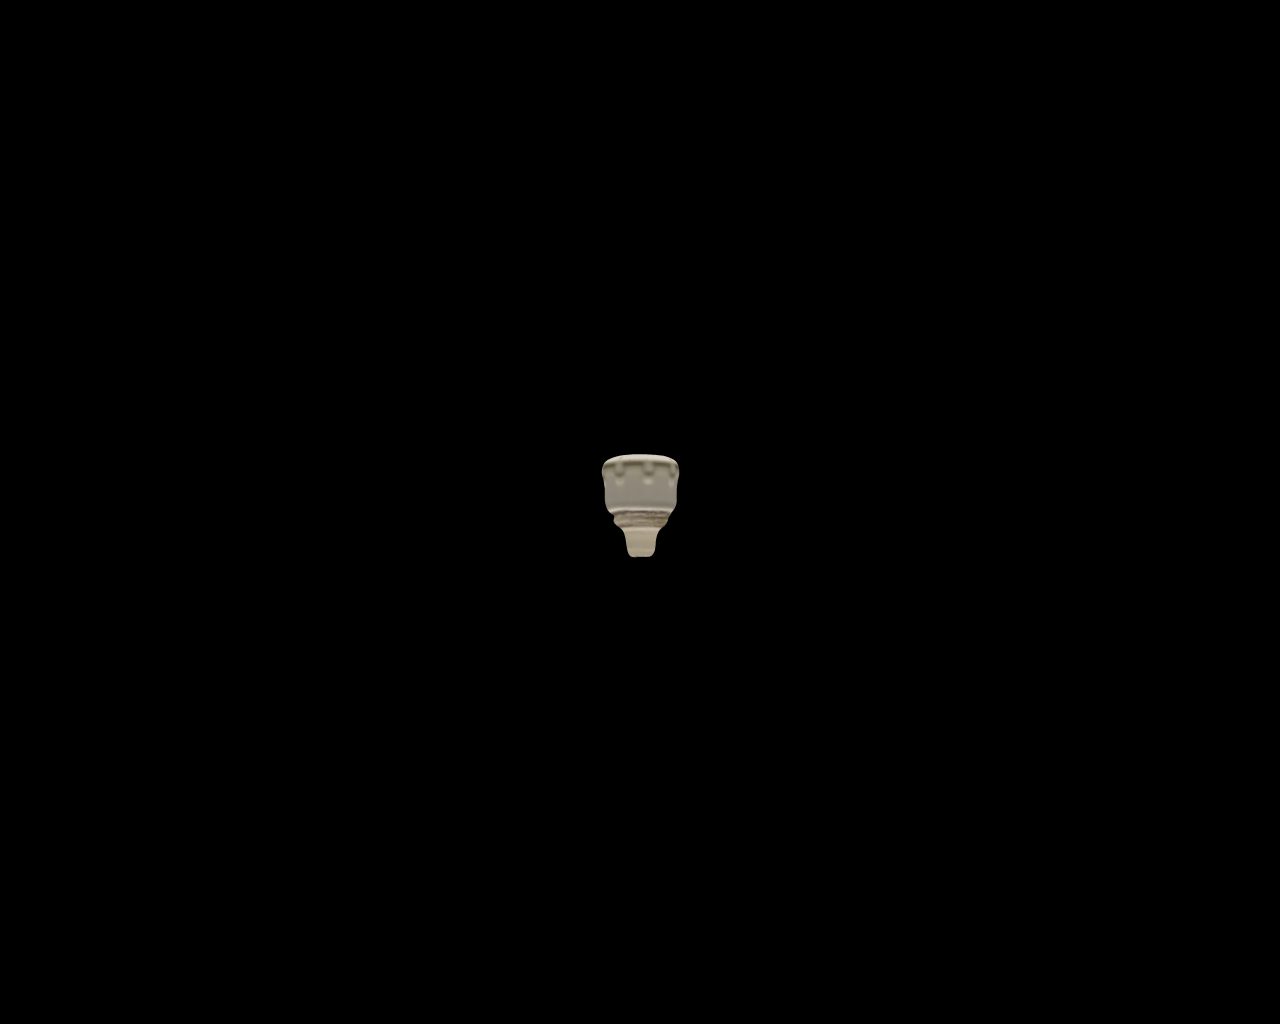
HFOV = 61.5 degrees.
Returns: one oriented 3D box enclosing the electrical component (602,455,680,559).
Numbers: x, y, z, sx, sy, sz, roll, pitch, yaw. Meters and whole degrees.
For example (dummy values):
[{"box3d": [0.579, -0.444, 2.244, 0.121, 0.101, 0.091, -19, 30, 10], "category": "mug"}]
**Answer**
[{"box3d": [0.001, -0.003, 0.650, 0.048, 0.062, 0.048, 0, -4, 0], "category": "electrical component"}]
